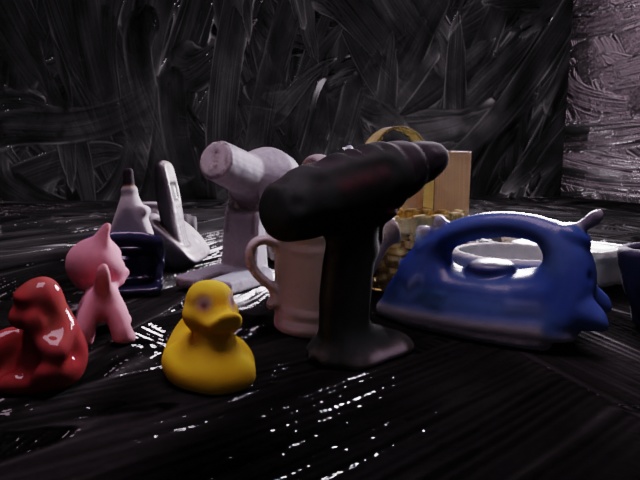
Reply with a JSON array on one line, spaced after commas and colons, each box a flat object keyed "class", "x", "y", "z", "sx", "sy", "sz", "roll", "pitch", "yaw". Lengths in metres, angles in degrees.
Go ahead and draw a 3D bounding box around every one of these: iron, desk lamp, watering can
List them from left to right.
[{"class": "desk lamp", "x": -0.116, "y": -0.041, "z": 0.872, "sx": 0.117, "sy": 0.213, "sz": 0.204, "roll": 4, "pitch": 9, "yaw": 25}, {"class": "watering can", "x": 0.005, "y": 0.002, "z": 0.642, "sx": 0.173, "sy": 0.194, "sz": 0.100, "roll": -7, "pitch": 11, "yaw": -42}, {"class": "iron", "x": 0.183, "y": 0.031, "z": 0.636, "sx": 0.257, "sy": 0.141, "sz": 0.119, "roll": 5, "pitch": 9, "yaw": 27}]

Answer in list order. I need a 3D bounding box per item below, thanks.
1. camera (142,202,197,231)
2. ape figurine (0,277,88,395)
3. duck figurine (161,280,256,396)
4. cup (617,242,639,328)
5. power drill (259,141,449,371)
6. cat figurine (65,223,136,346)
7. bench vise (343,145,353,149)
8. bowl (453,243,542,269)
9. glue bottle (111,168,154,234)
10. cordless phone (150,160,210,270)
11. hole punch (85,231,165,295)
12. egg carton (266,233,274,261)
[{"class": "camera", "x": -0.323, "y": -0.027, "z": 1.172, "sx": 0.137, "sy": 0.101, "sz": 0.143, "roll": -1, "pitch": 8, "yaw": -10}, {"class": "ape figurine", "x": -0.227, "y": 0.075, "z": 0.464, "sx": 0.077, "sy": 0.092, "sz": 0.076, "roll": 8, "pitch": 11, "yaw": 44}, {"class": "duck figurine", "x": -0.097, "y": 0.076, "z": 0.493, "sx": 0.078, "sy": 0.086, "sz": 0.104, "roll": -5, "pitch": 10, "yaw": -35}, {"class": "cup", "x": 0.390, "y": 0.053, "z": 0.665, "sx": 0.091, "sy": 0.095, "sz": 0.118, "roll": 3, "pitch": 8, "yaw": 17}, {"class": "power drill", "x": 0.044, "y": 0.008, "z": 0.552, "sx": 0.230, "sy": 0.208, "sz": 0.075, "roll": -7, "pitch": 11, "yaw": -43}, {"class": "cat figurine", "x": -0.237, "y": 0.042, "z": 0.613, "sx": 0.067, "sy": 0.118, "sz": 0.127, "roll": -3, "pitch": 9, "yaw": -24}, {"class": "bench vise", "x": 0.093, "y": -0.079, "z": 1.144, "sx": 0.122, "sy": 0.220, "sz": 0.206, "roll": -7, "pitch": 11, "yaw": -43}, {"class": "bowl", "x": 0.254, "y": 0.050, "z": 0.751, "sx": 0.167, "sy": 0.075, "sz": 0.167, "roll": 1, "pitch": 8, "yaw": 0}, {"class": "glue bottle", "x": -0.298, "y": -0.027, "z": 0.903, "sx": 0.078, "sy": 0.173, "sz": 0.037, "roll": 0, "pitch": 8, "yaw": -3}, {"class": "cordless phone", "x": -0.251, "y": -0.047, "z": 1.010, "sx": 0.094, "sy": 0.185, "sz": 0.147, "roll": 1, "pitch": 8, "yaw": 0}, {"class": "hole punch", "x": -0.275, "y": 0.028, "z": 0.810, "sx": 0.109, "sy": 0.091, "sz": 0.101, "roll": -1, "pitch": 8, "yaw": -13}, {"class": "egg carton", "x": -0.058, "y": 0.003, "z": 1.088, "sx": 0.107, "sy": 0.069, "sz": 0.149, "roll": -5, "pitch": 10, "yaw": -36}]
